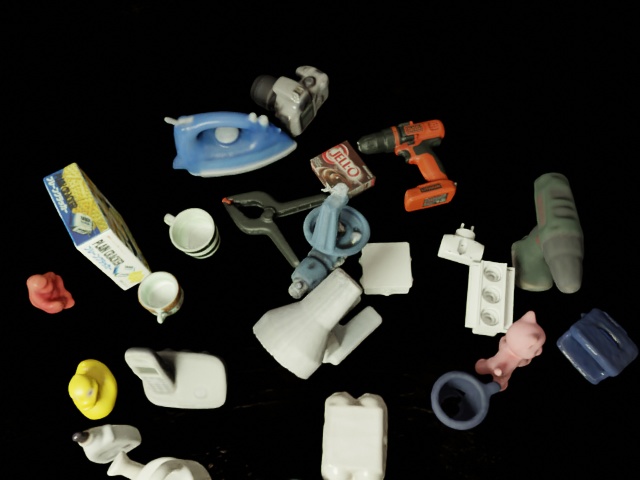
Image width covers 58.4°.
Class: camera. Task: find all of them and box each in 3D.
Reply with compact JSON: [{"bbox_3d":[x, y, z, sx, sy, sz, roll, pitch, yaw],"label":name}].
[{"bbox_3d":[-0.070,-0.317,1.221,0.136,0.101,0.143,30,71,15],"label":"camera"}]

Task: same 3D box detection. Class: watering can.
[{"bbox_3d":[-0.241,0.383,0.870,0.172,0.194,0.101,5,66,5],"label":"watering can"}]

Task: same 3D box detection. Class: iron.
[{"bbox_3d":[-0.180,-0.217,1.161,0.258,0.141,0.118,-7,66,0],"label":"iron"}]

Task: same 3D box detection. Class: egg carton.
[{"bbox_3d":[0.058,0.330,0.946,0.107,0.069,0.150,1,66,4],"label":"egg carton"}]

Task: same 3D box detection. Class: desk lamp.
[{"bbox_3d":[0.001,0.137,0.955,0.203,0.214,0.117,-41,70,-14],"label":"desk lamp"}]

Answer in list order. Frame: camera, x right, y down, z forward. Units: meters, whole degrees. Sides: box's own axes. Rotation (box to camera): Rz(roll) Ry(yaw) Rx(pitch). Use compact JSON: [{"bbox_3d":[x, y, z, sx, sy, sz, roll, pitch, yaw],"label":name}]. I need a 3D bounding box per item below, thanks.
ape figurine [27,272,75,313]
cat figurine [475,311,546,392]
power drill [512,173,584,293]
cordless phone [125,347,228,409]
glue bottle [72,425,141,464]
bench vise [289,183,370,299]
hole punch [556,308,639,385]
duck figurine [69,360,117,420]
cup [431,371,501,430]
[{"bbox_3d":[-0.512,0.093,1.069,0.076,0.092,0.078,-1,66,3],"label":"ape figurine"},{"bbox_3d":[0.330,0.186,0.968,0.067,0.118,0.128,41,74,19],"label":"cat figurine"},{"bbox_3d":[0.395,0.012,0.992,0.075,0.208,0.229,3,66,5],"label":"power drill"},{"bbox_3d":[-0.234,0.220,0.947,0.147,0.185,0.094,-1,66,3],"label":"cordless phone"},{"bbox_3d":[-0.350,0.321,0.915,0.078,0.173,0.037,-27,67,-8],"label":"glue bottle"},{"bbox_3d":[0.021,0.006,1.008,0.121,0.220,0.207,12,67,9],"label":"bench vise"},{"bbox_3d":[0.479,0.174,0.980,0.101,0.091,0.108,-35,69,-12],"label":"hole punch"},{"bbox_3d":[-0.404,0.255,0.995,0.077,0.086,0.104,-19,66,-5],"label":"duck figurine"},{"bbox_3d":[0.237,0.266,0.950,0.118,0.095,0.091,-19,66,-5],"label":"cup"}]
